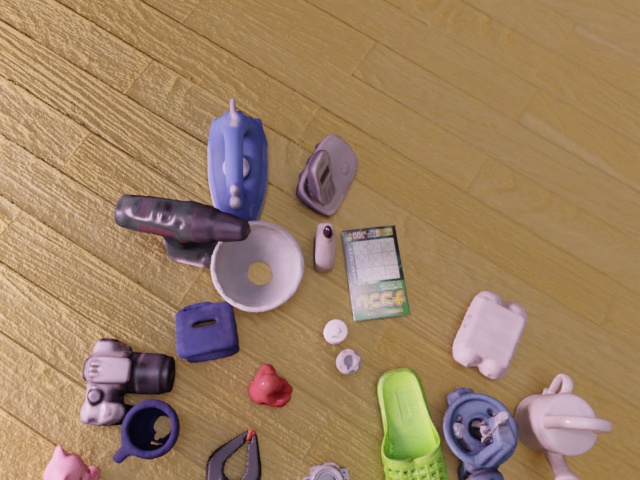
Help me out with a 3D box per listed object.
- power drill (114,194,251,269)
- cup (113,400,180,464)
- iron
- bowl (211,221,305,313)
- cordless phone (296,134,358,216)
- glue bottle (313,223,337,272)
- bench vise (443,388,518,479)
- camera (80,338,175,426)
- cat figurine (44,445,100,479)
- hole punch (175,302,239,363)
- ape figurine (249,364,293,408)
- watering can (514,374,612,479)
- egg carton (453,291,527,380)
[{"bbox_3d":[-0.225,-0.015,0.989,0.229,0.208,0.076,12,73,0],"label":"power drill"},{"bbox_3d":[-0.281,0.322,0.947,0.118,0.095,0.091,-42,80,-14],"label":"cup"},{"bbox_3d":[-0.154,-0.126,1.060,0.118,0.141,0.258,-3,74,-4],"label":"iron"},{"bbox_3d":[-0.112,0.054,1.046,0.167,0.075,0.167,1,74,-4],"label":"bowl"},{"bbox_3d":[0.017,-0.137,1.053,0.094,0.185,0.148,23,74,3],"label":"cordless phone"},{"bbox_3d":[0.009,0.004,1.018,0.037,0.173,0.078,-3,74,-4],"label":"glue bottle"},{"bbox_3d":[0.281,0.338,0.916,0.121,0.220,0.207,-26,77,-10],"label":"bench vise"},{"bbox_3d":[-0.320,0.240,0.964,0.137,0.101,0.143,3,74,-3],"label":"camera"},{"bbox_3d":[-0.404,0.393,0.905,0.067,0.118,0.128,14,73,0],"label":"cat figurine"},{"bbox_3d":[-0.200,0.157,1.002,0.109,0.091,0.101,-11,75,-7],"label":"hole punch"},{"bbox_3d":[-0.086,0.250,0.982,0.076,0.092,0.078,-12,75,-7],"label":"ape figurine"},{"bbox_3d":[0.406,0.313,0.945,0.101,0.194,0.173,-12,75,-7],"label":"watering can"},{"bbox_3d":[0.309,0.171,1.044,0.107,0.069,0.150,26,74,4],"label":"egg carton"}]
